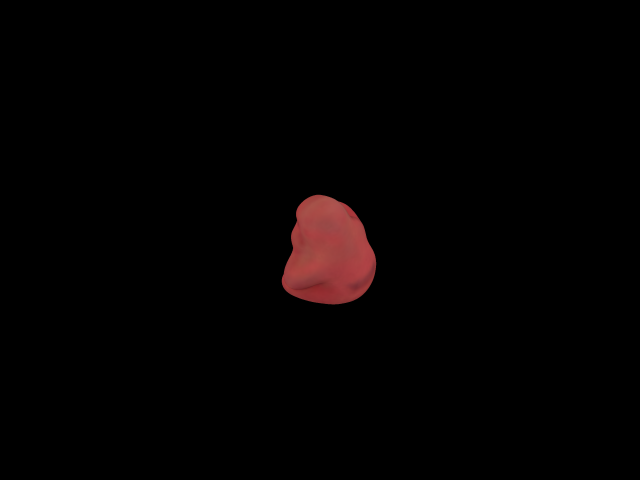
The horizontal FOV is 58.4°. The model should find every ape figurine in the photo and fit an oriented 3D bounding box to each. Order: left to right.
[{"bbox_3d":[0.004,0.001,0.400,0.076,0.092,0.078,39,66,22],"label":"ape figurine"}]
